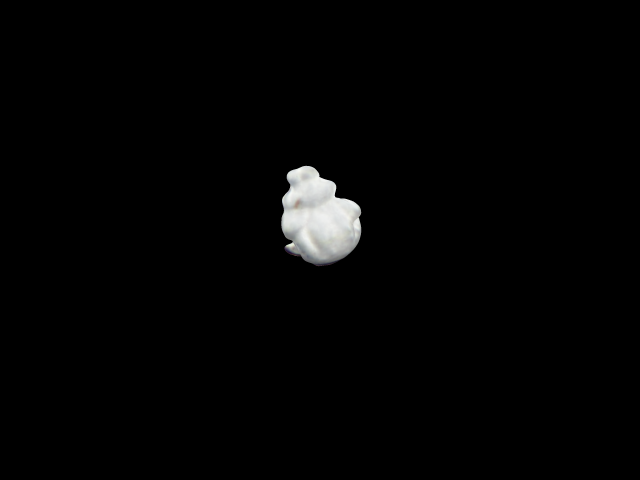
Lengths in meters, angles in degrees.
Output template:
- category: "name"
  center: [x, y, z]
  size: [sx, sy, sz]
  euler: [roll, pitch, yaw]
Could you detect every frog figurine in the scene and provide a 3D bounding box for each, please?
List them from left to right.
- category: "frog figurine"
  center: [0.003, -0.043, 0.850]
  size: [0.137, 0.156, 0.125]
  euler: [-8, 37, -11]
